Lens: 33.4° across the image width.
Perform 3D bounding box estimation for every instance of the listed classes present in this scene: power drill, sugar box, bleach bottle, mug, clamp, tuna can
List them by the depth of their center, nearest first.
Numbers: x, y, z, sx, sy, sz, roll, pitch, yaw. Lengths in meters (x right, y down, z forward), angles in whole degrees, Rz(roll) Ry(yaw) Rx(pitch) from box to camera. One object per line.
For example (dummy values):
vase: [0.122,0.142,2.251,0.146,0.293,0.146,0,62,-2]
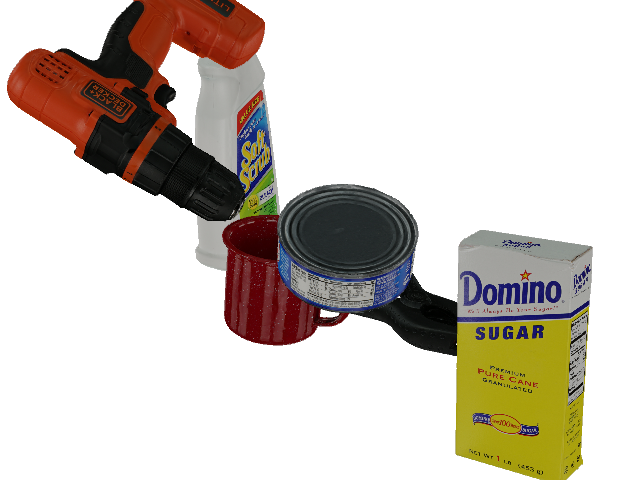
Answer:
tuna can: [0.016,0.005,0.655,0.086,0.034,0.086,2,41,-2]
power drill: [-0.110,-0.116,0.793,0.184,0.187,0.057,33,-43,-6]
sugar box: [0.150,0.086,0.799,0.093,0.176,0.048,9,22,34]
mug: [-0.027,0.037,0.886,0.117,0.081,0.093,14,26,17]
clamp: [0.095,0.065,1.071,0.172,0.039,0.120,26,39,31]
bleach bottle: [-0.094,-0.101,1.111,0.068,0.251,0.102,13,31,31]
